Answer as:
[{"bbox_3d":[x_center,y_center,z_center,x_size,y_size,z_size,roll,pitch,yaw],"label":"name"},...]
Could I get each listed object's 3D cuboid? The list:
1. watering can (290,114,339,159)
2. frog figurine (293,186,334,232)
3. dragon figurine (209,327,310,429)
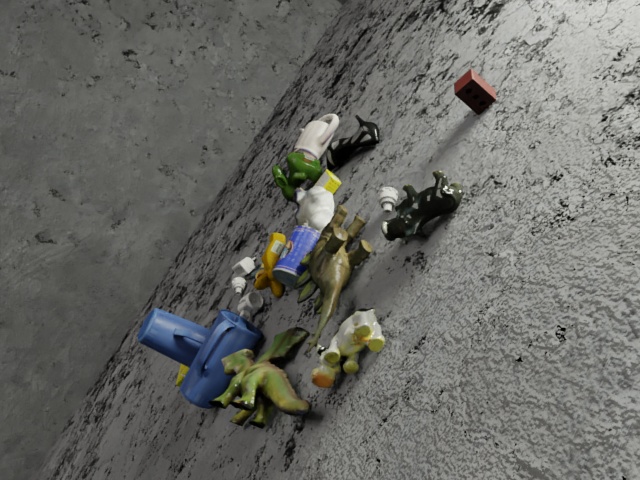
[{"bbox_3d":[-0.040,-0.377,1.981,0.227,0.103,0.347,-60,23,-14],"label":"watering can"},{"bbox_3d":[0.004,-0.072,1.437,0.161,0.123,0.136,32,113,44],"label":"frog figurine"},{"bbox_3d":[-0.108,0.284,1.137,0.406,0.121,0.248,-19,32,44],"label":"dragon figurine"}]
